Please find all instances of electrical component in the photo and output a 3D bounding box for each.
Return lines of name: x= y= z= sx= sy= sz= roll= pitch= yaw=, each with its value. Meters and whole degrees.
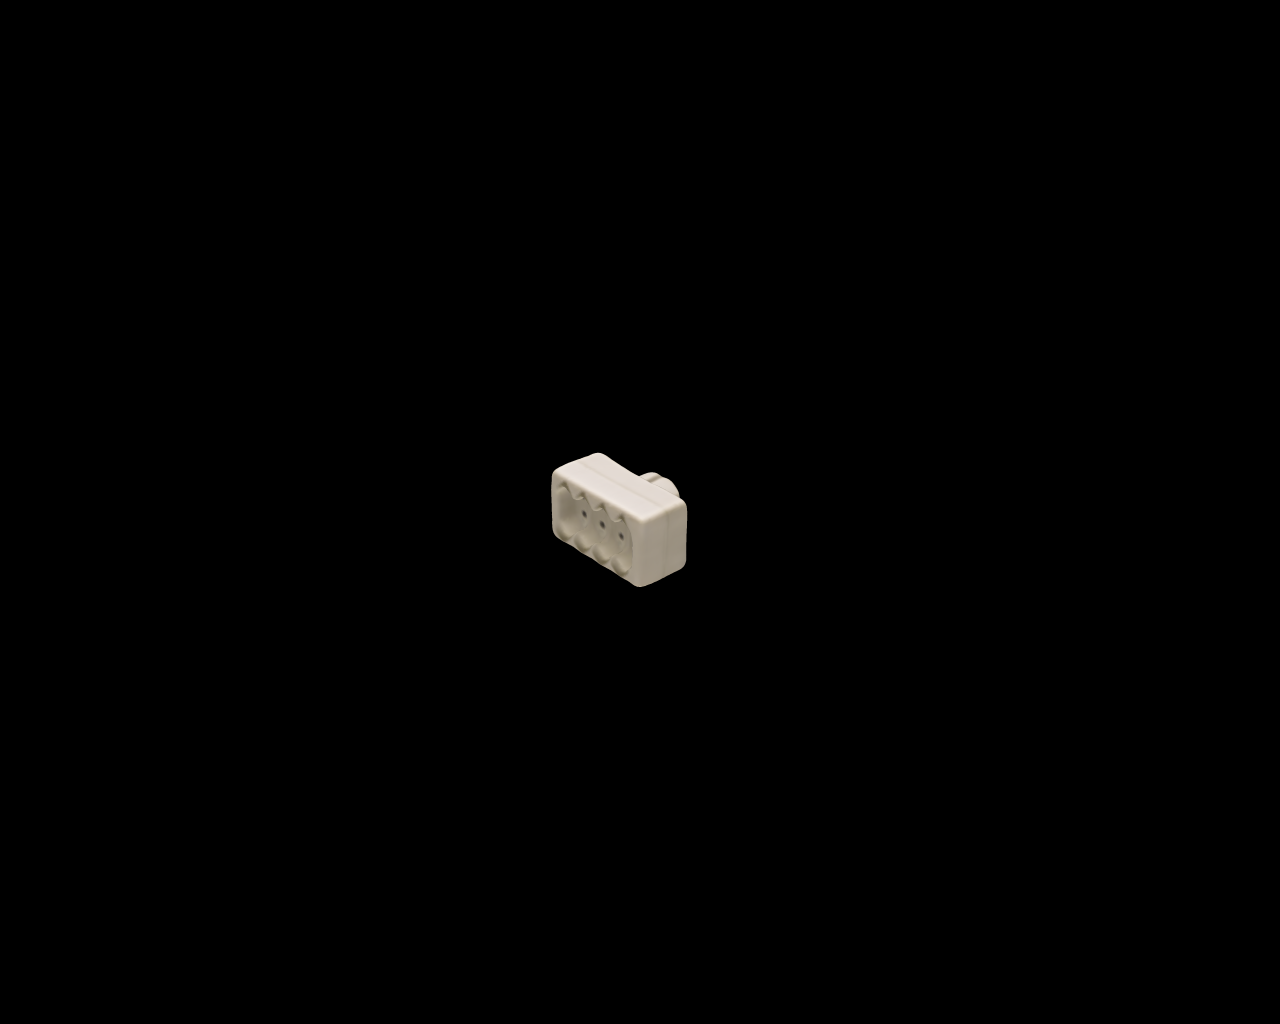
electrical component: x=0.001 y=-0.003 z=0.650 sx=0.076 sy=0.047 sz=0.083 roll=-24 pitch=39 yaw=-34
